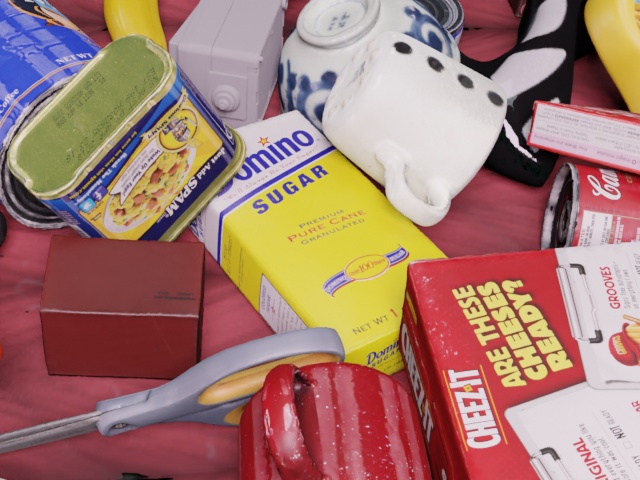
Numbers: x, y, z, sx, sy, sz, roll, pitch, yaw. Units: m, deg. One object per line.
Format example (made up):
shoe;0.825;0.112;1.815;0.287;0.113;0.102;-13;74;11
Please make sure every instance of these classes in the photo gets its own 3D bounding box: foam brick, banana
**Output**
foam brick;-0.097;0.035;0.535;0.078;0.051;0.053;4;45;-5
banana;-0.119;-0.182;0.766;0.069;0.037;0.197;10;44;4

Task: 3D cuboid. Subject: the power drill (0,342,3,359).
power drill;-0.227;0.070;0.427;0.187;0.057;0.185;-37;56;-27

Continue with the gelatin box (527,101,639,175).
gelatin box;0.177;-0.058;0.614;0.073;0.030;0.089;-3;17;-45

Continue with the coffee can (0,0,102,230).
coffee can;-0.175;-0.087;0.611;0.102;0.103;0.140;-29;55;-33

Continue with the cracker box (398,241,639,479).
cracker box;0.155;0.079;0.462;0.213;0.072;0.164;-6;46;-7

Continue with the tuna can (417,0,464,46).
tuna can;0.060;-0.155;0.769;0.086;0.034;0.086;4;44;-4

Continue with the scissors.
scissors;-0.078;0.084;0.500;0.202;0.096;0.016;-20;63;12

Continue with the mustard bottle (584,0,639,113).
mustard bottle;0.220;-0.121;0.683;0.096;0.058;0.192;-15;77;-34

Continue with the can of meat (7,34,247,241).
can of meat;-0.099;-0.045;0.555;0.102;0.084;0.057;-48;57;-7

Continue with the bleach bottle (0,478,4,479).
bleach bottle;-0.100;0.169;0.388;0.102;0.068;0.251;-19;48;-28

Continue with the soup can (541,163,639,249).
soup can;0.184;-0.003;0.606;0.102;0.068;0.068;9;44;0

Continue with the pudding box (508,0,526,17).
pudding box;0.165;-0.242;0.836;0.039;0.090;0.113;2;43;-11

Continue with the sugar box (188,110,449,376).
sugar box;-0.004;0.001;0.589;0.093;0.048;0.176;-22;53;-28

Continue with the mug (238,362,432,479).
mug;0.002;0.098;0.444;0.093;0.117;0.081;-21;39;11

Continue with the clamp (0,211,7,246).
clamp;-0.211;0.039;0.522;0.120;0.039;0.171;-11;51;-12
